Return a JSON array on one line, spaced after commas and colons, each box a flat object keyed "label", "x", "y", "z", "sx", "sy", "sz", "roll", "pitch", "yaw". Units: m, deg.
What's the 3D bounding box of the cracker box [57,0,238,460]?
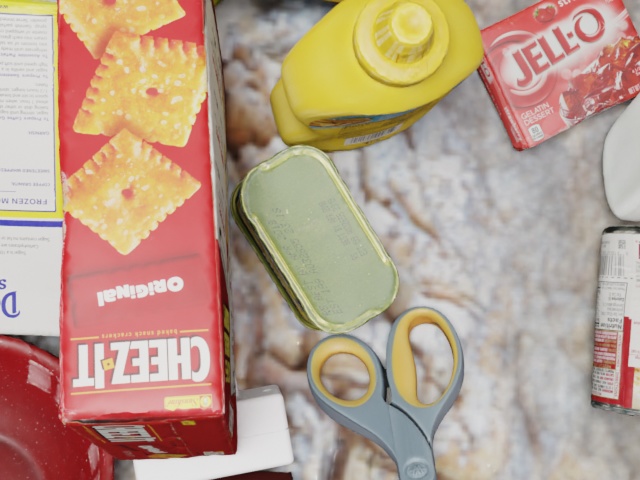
[{"label": "cracker box", "x": -0.079, "y": -0.011, "z": 0.501, "sx": 0.072, "sy": 0.164, "sz": 0.214, "roll": -3, "pitch": 73, "yaw": -3}]

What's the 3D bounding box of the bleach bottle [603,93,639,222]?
[{"label": "bleach bottle", "x": 0.296, "y": -0.034, "z": 0.600, "sx": 0.250, "sy": 0.103, "sz": 0.068, "roll": 11, "pitch": 57, "yaw": -13}]

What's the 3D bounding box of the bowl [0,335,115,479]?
[{"label": "bowl", "x": -0.187, "y": 0.129, "z": 0.548, "sx": 0.162, "sy": 0.055, "sz": 0.162, "roll": 5, "pitch": 56, "yaw": -7}]

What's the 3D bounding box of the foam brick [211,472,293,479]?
[{"label": "foam brick", "x": -0.041, "y": 0.169, "z": 0.581, "sx": 0.051, "sy": 0.053, "sz": 0.078, "roll": 3, "pitch": 89, "yaw": -5}]

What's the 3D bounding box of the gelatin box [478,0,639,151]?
[{"label": "gelatin box", "x": 0.138, "y": -0.102, "z": 0.612, "sx": 0.089, "sy": 0.030, "sz": 0.073, "roll": -26, "pitch": 91, "yaw": -5}]

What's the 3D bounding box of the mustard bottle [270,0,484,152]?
[{"label": "mustard bottle", "x": 0.028, "y": -0.084, "z": 0.521, "sx": 0.096, "sy": 0.192, "sz": 0.058, "roll": -15, "pitch": 90, "yaw": -5}]

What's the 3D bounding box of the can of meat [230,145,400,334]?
[{"label": "can of meat", "x": -0.004, "y": 0.001, "z": 0.571, "sx": 0.057, "sy": 0.084, "sz": 0.102, "roll": -32, "pitch": 92, "yaw": -5}]

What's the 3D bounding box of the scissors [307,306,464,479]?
[{"label": "scissors", "x": 0.031, "y": 0.115, "z": 0.549, "sx": 0.096, "sy": 0.016, "sz": 0.201, "roll": 0, "pitch": 47, "yaw": 13}]

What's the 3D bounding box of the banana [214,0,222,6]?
[{"label": "banana", "x": -0.140, "y": -0.148, "z": 0.568, "sx": 0.197, "sy": 0.037, "sz": 0.069, "roll": 20, "pitch": 74, "yaw": -26}]

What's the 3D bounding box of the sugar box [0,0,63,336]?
[{"label": "sugar box", "x": -0.174, "y": -0.039, "z": 0.553, "sx": 0.093, "sy": 0.048, "sz": 0.176, "roll": 3, "pitch": 110, "yaw": -4}]

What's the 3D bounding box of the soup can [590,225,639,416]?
[{"label": "soup can", "x": 0.188, "y": 0.045, "z": 0.595, "sx": 0.068, "sy": 0.068, "sz": 0.102, "roll": 4, "pitch": 88, "yaw": -5}]
